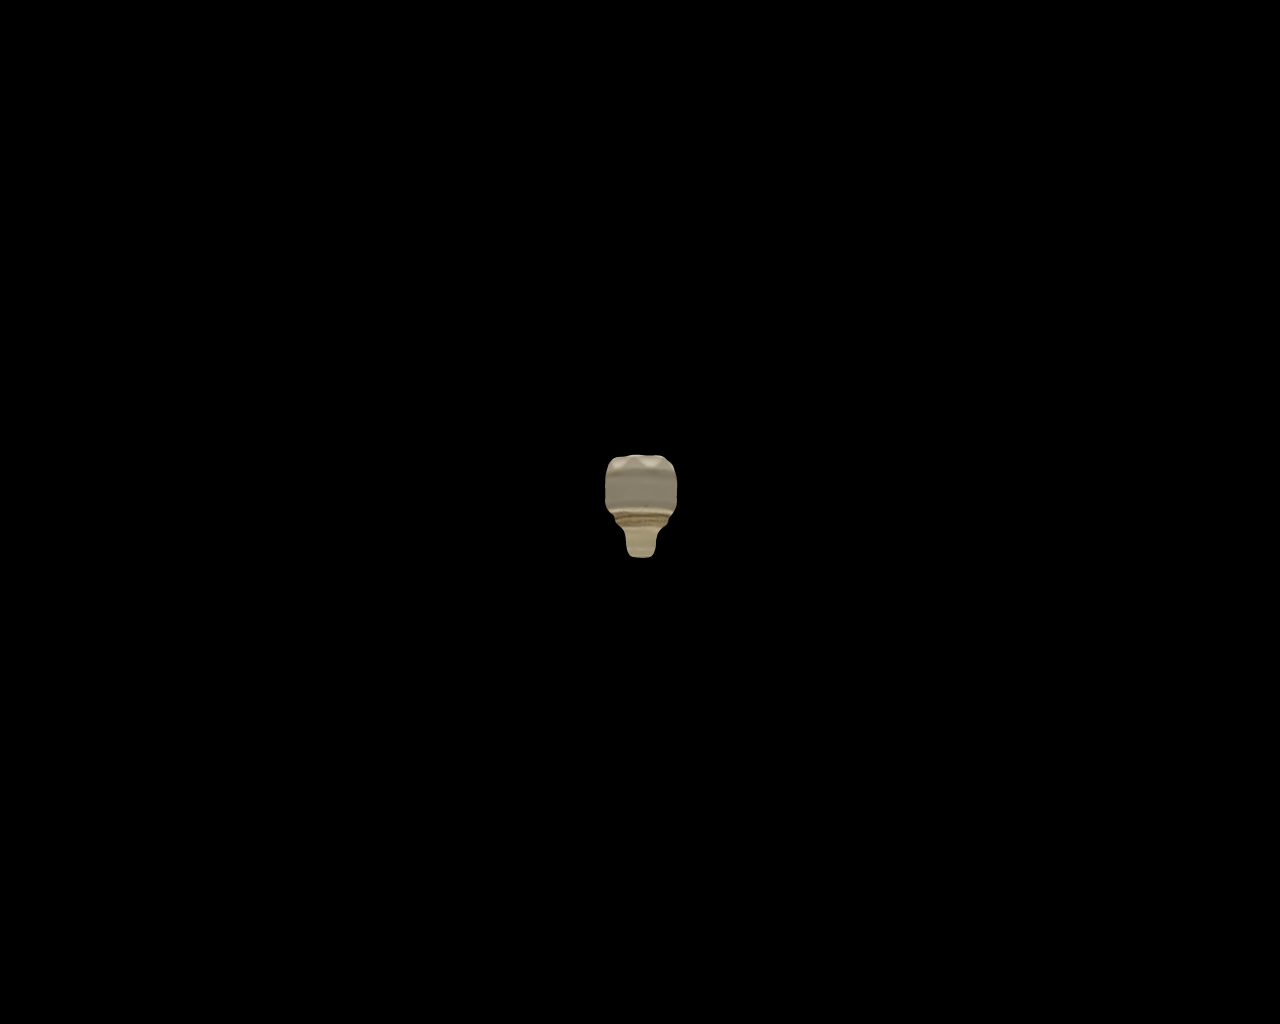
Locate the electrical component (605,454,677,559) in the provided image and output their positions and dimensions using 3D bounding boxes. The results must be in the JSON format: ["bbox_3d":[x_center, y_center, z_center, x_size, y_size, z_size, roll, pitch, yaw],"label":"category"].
[{"bbox_3d":[0.001,-0.003,0.650,0.043,0.062,0.043,0,-6,0],"label":"electrical component"}]
